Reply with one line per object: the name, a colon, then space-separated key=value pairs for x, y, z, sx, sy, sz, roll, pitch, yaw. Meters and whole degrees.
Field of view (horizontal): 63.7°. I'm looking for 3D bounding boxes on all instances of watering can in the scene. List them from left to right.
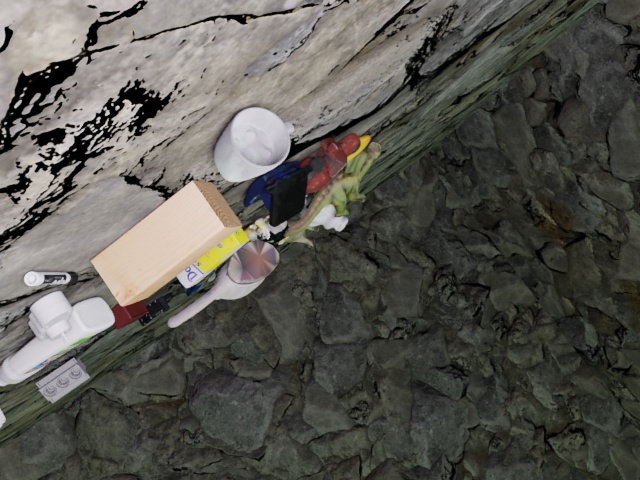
watering can: x=-0.239 y=0.112 z=1.375 sx=0.353 sy=0.104 sz=0.220 roll=-35 pitch=175 yaw=-36

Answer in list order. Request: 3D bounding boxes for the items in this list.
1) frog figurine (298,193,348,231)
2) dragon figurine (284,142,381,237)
frog figurine: x=0.005 y=-0.083 z=1.656 sx=0.135 sy=0.160 sz=0.124 roll=-39 pitch=174 yaw=32
dragon figurine: x=0.054 y=-0.174 z=1.487 sx=0.417 sy=0.123 sz=0.237 roll=-40 pitch=156 yaw=-41
